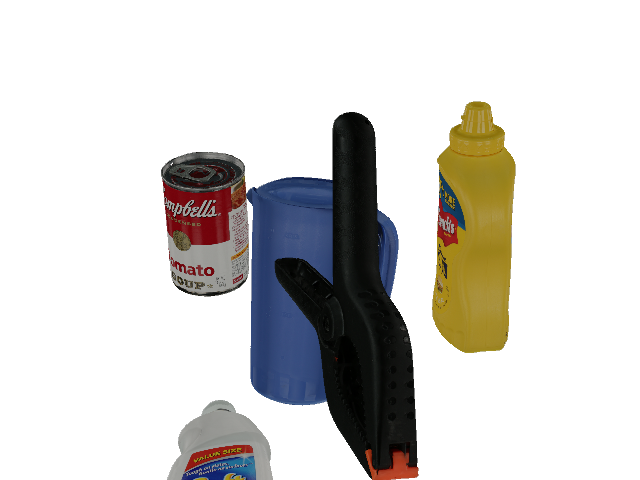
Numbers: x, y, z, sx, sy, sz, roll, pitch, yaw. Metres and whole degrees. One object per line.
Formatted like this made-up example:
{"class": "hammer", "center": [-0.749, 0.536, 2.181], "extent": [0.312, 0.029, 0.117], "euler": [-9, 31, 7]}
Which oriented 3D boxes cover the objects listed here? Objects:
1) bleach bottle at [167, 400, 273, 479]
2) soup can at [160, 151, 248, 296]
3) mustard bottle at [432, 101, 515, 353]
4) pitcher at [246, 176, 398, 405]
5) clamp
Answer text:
{"class": "bleach bottle", "center": [-0.085, 0.208, 0.819], "extent": [0.102, 0.068, 0.251], "euler": [-3, 27, -4]}
{"class": "soup can", "center": [-0.094, -0.014, 0.885], "extent": [0.068, 0.102, 0.068], "euler": [0, 30, 0]}
{"class": "mustard bottle", "center": [0.120, -0.015, 0.832], "extent": [0.058, 0.192, 0.096], "euler": [-4, 27, -5]}
{"class": "pitcher", "center": [-0.009, 0.058, 1.191], "extent": [0.144, 0.243, 0.149], "euler": [-1, 18, -17]}
{"class": "clamp", "center": [0.021, 0.039, 0.638], "extent": [0.036, 0.210, 0.165], "euler": [-2, -42, -20]}
